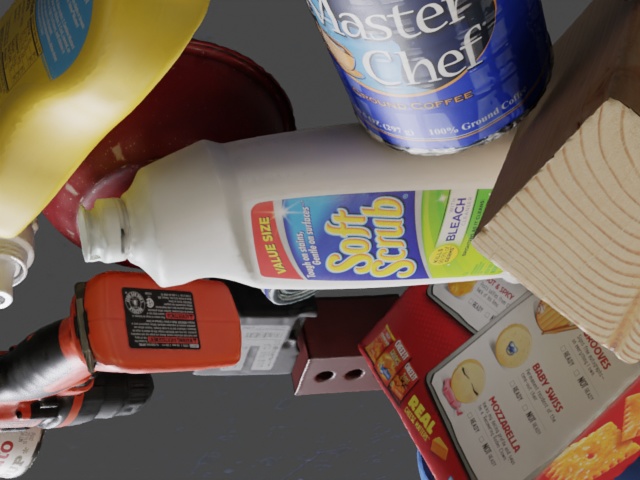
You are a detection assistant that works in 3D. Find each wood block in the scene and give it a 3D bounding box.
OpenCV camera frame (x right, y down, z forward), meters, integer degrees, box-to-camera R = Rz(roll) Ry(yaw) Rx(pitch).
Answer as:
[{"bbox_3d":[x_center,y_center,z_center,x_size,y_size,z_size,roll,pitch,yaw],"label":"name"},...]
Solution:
[{"bbox_3d":[0.152,-0.054,0.495,0.090,0.205,0.091,37,128,-4],"label":"wood block"}]

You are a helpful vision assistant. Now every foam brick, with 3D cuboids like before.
[{"bbox_3d":[0.019,0.074,0.756,0.078,0.051,0.053,-2,142,-16],"label":"foam brick"}]

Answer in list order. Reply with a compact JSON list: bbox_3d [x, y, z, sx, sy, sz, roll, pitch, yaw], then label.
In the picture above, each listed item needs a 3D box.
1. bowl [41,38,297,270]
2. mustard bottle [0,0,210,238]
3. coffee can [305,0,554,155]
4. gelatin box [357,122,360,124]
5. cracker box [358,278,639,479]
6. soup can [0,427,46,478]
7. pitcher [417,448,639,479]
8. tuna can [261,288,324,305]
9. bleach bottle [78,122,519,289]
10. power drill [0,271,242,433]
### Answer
[{"bbox_3d":[-0.088,-0.033,0.583,0.162,0.055,0.162,-8,142,-7],"label":"bowl"},{"bbox_3d":[-0.103,-0.090,0.470,0.058,0.096,0.192,24,129,-37],"label":"mustard bottle"},{"bbox_3d":[0.042,-0.119,0.471,0.103,0.103,0.140,-20,143,8],"label":"coffee can"},{"bbox_3d":[0.070,-0.055,0.624,0.073,0.030,0.089,-35,138,23],"label":"gelatin box"},{"bbox_3d":[0.140,0.052,0.633,0.072,0.164,0.214,24,114,-40],"label":"cracker box"},{"bbox_3d":[-0.246,0.120,0.720,0.102,0.068,0.069,23,130,-40],"label":"soup can"},{"bbox_3d":[0.192,0.206,0.933,0.242,0.145,0.149,27,115,-36],"label":"pitcher"},{"bbox_3d":[-0.004,0.001,0.641,0.086,0.034,0.086,-32,161,-13],"label":"tuna can"},{"bbox_3d":[0.003,-0.012,0.553,0.250,0.068,0.103,-7,136,-20],"label":"bleach bottle"},{"bbox_3d":[-0.137,0.077,0.661,0.188,0.057,0.184,-26,160,37],"label":"power drill"}]
